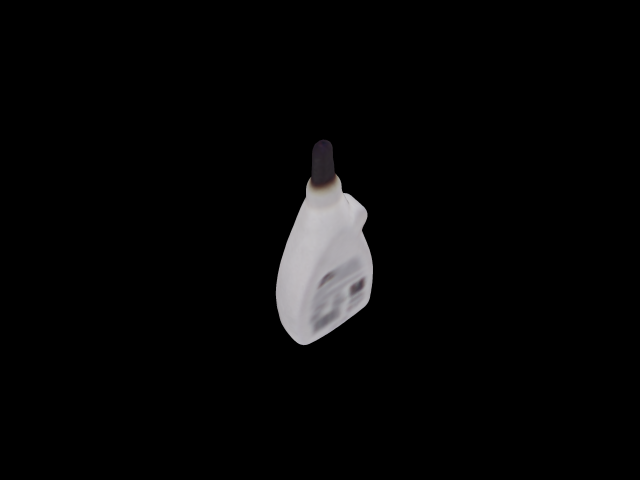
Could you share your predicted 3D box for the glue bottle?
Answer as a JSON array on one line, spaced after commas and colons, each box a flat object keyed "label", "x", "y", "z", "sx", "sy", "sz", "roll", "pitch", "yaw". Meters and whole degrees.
[{"label": "glue bottle", "x": 0.004, "y": 0.001, "z": 0.400, "sx": 0.078, "sy": 0.173, "sz": 0.037, "roll": -29, "pitch": 54, "yaw": -24}]
